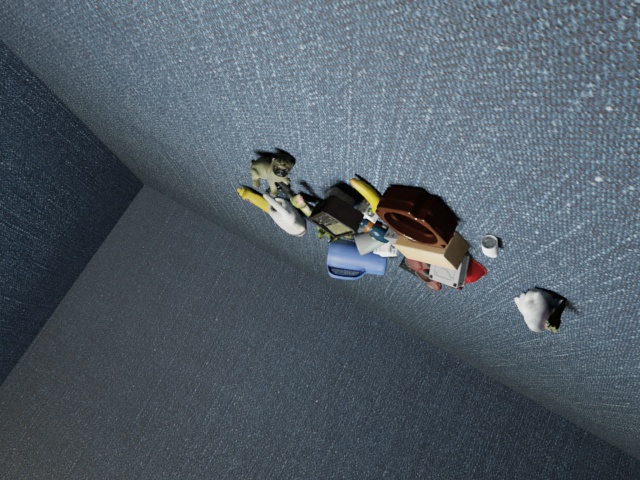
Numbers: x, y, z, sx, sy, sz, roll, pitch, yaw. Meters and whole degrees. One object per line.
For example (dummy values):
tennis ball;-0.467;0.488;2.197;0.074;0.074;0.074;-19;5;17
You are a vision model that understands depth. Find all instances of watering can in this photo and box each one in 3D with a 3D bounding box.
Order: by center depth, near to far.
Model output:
watering can;-0.128;-0.087;2.217;0.353;0.104;0.220;44;178;41

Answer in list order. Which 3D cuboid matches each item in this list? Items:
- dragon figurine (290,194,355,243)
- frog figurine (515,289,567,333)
dragon figurine;0.006;-0.101;2.005;0.246;0.121;0.407;45;-172;22
frog figurine;0.663;0.211;1.604;0.161;0.124;0.135;27;136;53
